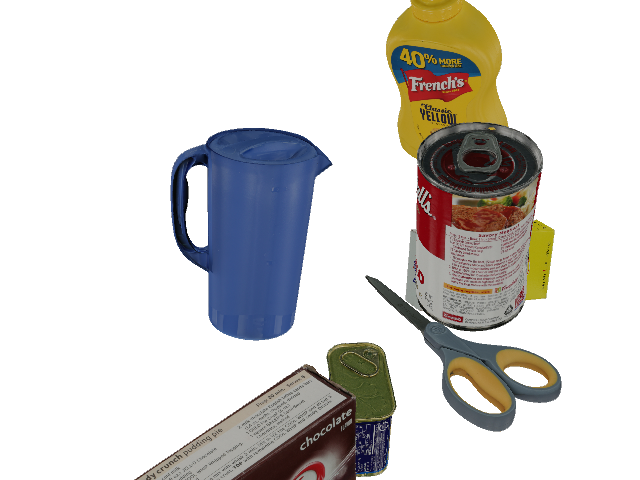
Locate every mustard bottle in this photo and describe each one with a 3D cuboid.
[{"bbox_3d":[0.105,-0.145,0.896,0.096,0.058,0.191,15,-37,25],"label":"mustard bottle"}]

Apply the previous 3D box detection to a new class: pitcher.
[{"bbox_3d":[-0.087,-0.007,1.287,0.149,0.243,0.144,19,26,28],"label":"pitcher"}]

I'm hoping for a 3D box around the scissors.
[{"bbox_3d":[0.110,0.075,0.815,0.096,0.016,0.202,-6,31,-15],"label":"scissors"}]

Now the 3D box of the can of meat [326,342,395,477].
[{"bbox_3d":[0.036,0.163,1.024,0.057,0.084,0.102,-3,37,-5],"label":"can of meat"}]

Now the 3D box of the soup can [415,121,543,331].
[{"bbox_3d":[0.088,-0.007,0.609,0.068,0.102,0.068,-2,40,1],"label":"soup can"}]

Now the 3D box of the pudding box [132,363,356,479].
[{"bbox_3d":[-0.033,0.123,0.492,0.039,0.090,0.113,30,47,34],"label":"pudding box"}]

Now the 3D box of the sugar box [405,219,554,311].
[{"bbox_3d":[0.192,0.029,1.280,0.176,0.093,0.048,-6,20,-23],"label":"sugar box"}]
